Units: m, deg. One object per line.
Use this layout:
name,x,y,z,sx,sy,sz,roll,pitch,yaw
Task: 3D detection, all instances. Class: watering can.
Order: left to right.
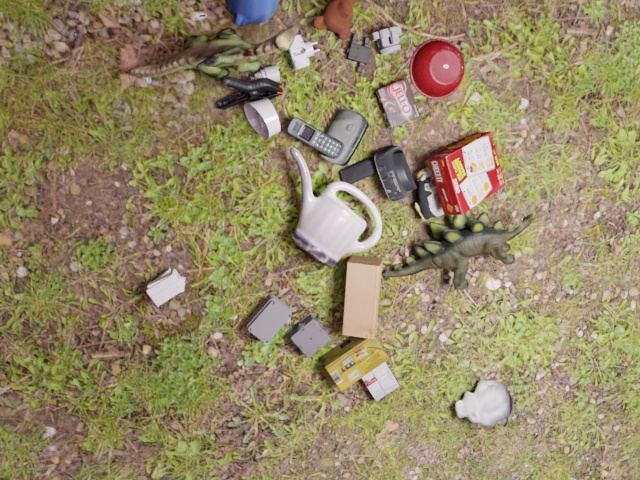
watering can,0.004,-0.069,1.364,0.345,0.105,0.224,37,93,-17

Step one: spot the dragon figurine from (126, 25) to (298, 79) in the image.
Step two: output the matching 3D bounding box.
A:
dragon figurine,-0.246,-0.423,1.182,0.411,0.245,0.120,-19,110,-10

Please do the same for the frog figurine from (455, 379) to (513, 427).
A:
frog figurine,0.496,0.495,1.571,0.159,0.120,0.140,8,67,-5
